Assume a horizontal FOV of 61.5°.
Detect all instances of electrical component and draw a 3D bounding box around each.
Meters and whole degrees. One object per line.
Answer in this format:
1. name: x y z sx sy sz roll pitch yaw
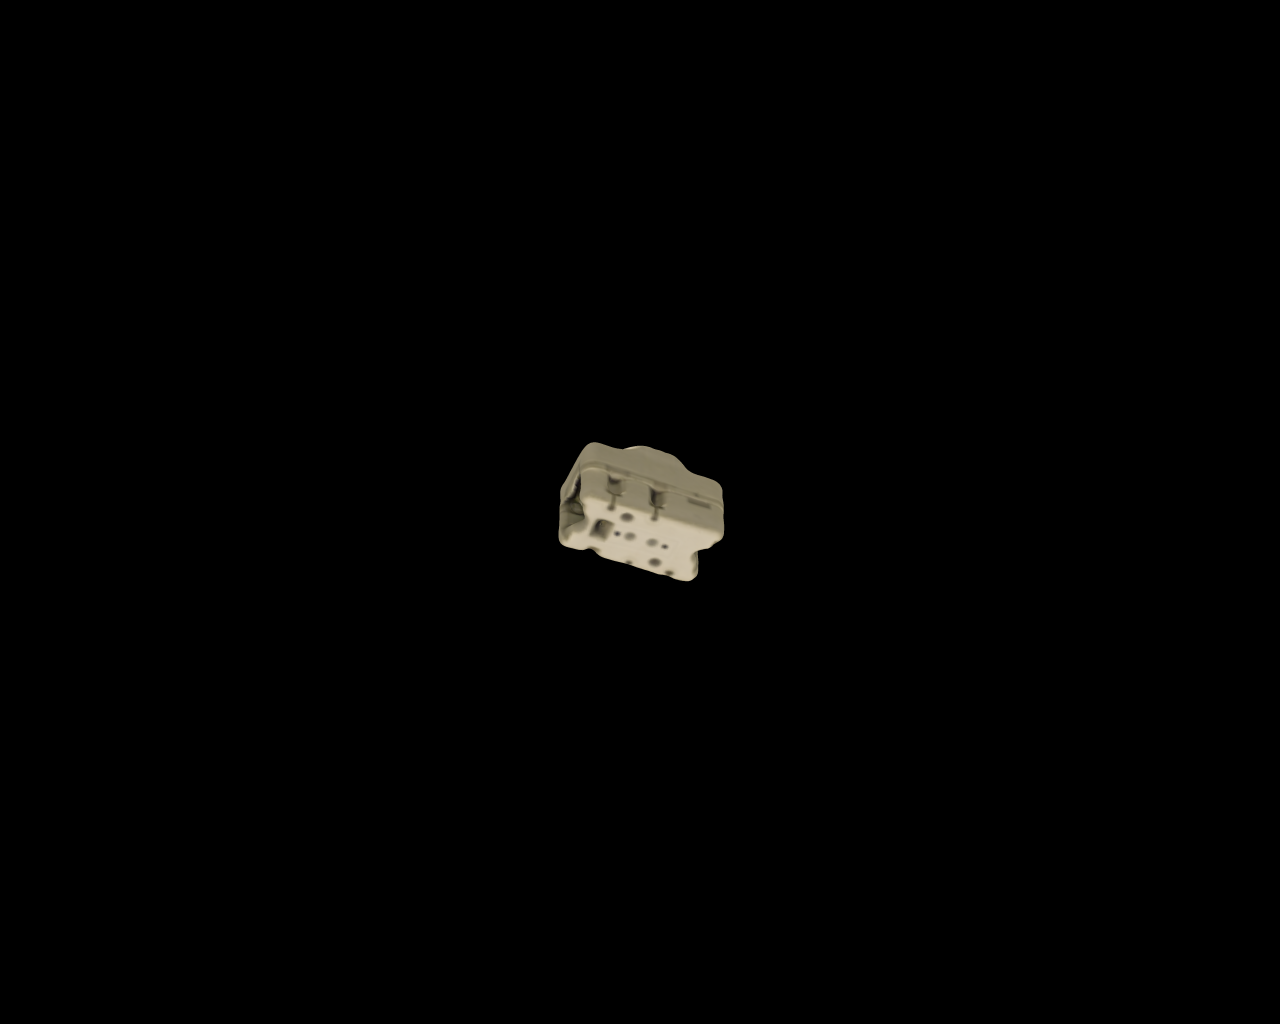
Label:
1. electrical component: 0.001 -0.003 0.650 0.089 0.056 0.050 17 -48 -16
